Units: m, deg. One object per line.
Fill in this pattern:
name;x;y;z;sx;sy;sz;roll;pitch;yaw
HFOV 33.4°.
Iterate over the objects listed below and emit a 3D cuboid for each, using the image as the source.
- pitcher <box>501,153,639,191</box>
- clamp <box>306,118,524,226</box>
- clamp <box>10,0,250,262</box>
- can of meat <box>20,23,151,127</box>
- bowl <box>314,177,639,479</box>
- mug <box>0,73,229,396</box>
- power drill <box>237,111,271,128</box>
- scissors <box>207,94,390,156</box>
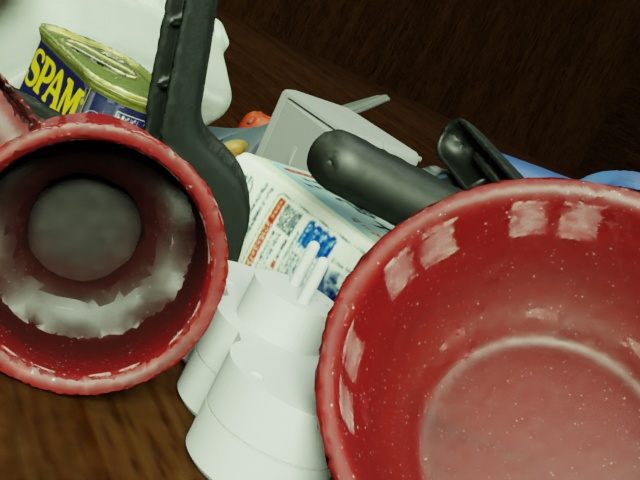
pitcher;0.214;0.014;0.829;0.243;0.149;0.145;25;6;9
clamp;0.097;0.011;0.463;0.210;0.036;0.164;42;25;23
clamp;-0.086;-0.032;0.451;0.120;0.171;0.039;-16;31;-9
can of meat;-0.115;-0.047;0.516;0.057;0.084;0.102;17;16;-39
bowl;0.079;0.059;0.351;0.162;0.162;0.055;31;-28;20
mug;-0.091;-0.011;0.383;0.117;0.093;0.081;55;-2;-18
power drill;0.017;-0.038;0.839;0.184;0.057;0.187;22;10;-9
scissors;-0.047;-0.078;0.751;0.096;0.016;0.201;18;34;35
